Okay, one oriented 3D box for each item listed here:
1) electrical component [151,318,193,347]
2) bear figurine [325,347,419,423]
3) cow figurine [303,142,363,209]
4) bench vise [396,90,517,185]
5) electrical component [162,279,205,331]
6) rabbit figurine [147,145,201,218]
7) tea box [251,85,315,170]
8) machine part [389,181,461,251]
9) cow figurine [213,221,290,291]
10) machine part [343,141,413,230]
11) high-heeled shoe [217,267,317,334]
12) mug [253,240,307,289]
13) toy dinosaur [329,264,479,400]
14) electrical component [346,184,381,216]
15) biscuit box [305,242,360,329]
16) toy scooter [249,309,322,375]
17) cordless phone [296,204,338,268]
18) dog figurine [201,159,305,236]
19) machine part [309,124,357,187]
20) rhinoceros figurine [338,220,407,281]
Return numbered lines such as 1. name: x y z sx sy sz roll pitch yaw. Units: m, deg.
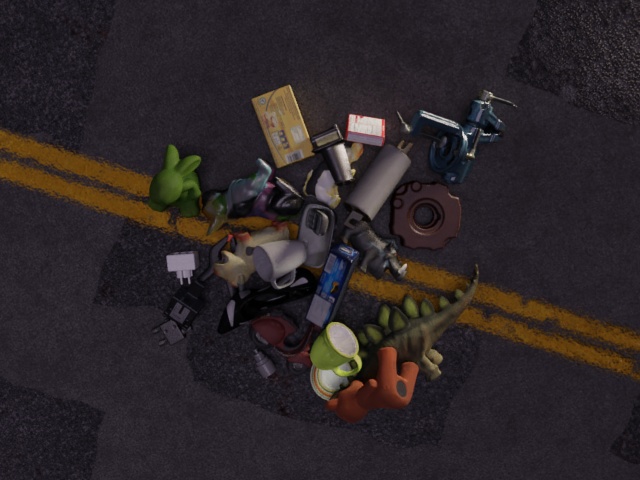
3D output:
1. electrical component: -0.363 0.222 1.321 0.094 0.021 0.063 -27 95 4
2. bear figurine: 0.114 0.338 1.216 0.120 0.132 0.196 36 137 -26
3. cow figurine: 0.032 -0.164 1.256 0.098 0.068 0.167 28 94 7
4. bench vise: 0.292 -0.241 1.202 0.240 0.129 0.223 12 120 -24
5. electrical component: -0.316 0.151 1.280 0.075 0.048 0.119 38 122 -5
6. rabbit figurine: -0.322 -0.123 1.207 0.121 0.170 0.159 22 97 -3
7. tea box: -0.083 -0.258 1.243 0.098 0.068 0.169 -19 95 1
8. machine part: 0.248 -0.057 1.271 0.179 0.056 0.179 0 98 -1
9. cow figurine: -0.156 0.037 1.251 0.195 0.085 0.127 -20 100 -20
10. machine part: 0.129 -0.127 1.209 0.079 0.079 0.243 36 81 -4
11. high-heeled shoe: -0.119 0.154 1.249 0.249 0.145 0.086 -48 136 -9
12. mug: -0.080 0.049 1.198 0.107 0.081 0.109 -22 98 -32
13. toy dinosaur: 0.209 0.243 1.281 0.471 0.105 0.198 -34 94 3
14. electrical component: 0.110 -0.098 1.272 0.102 0.045 0.078 -3 95 0
15. biscuit box: 0.029 0.106 1.249 0.059 0.063 0.202 28 118 15
16. toy scooter: -0.072 0.227 1.295 0.184 0.075 0.135 41 95 -7
17. cordless phone: -0.003 -0.003 1.214 0.089 0.184 0.146 11 96 -6
18. dog figurine: -0.167 -0.075 1.248 0.219 0.108 0.191 -44 97 9
19. machine part: 0.033 -0.184 1.203 0.084 0.039 0.139 -25 84 0
20. rhinoceros figurine: 0.128 0.025 1.277 0.112 0.073 0.190 -40 94 -3
